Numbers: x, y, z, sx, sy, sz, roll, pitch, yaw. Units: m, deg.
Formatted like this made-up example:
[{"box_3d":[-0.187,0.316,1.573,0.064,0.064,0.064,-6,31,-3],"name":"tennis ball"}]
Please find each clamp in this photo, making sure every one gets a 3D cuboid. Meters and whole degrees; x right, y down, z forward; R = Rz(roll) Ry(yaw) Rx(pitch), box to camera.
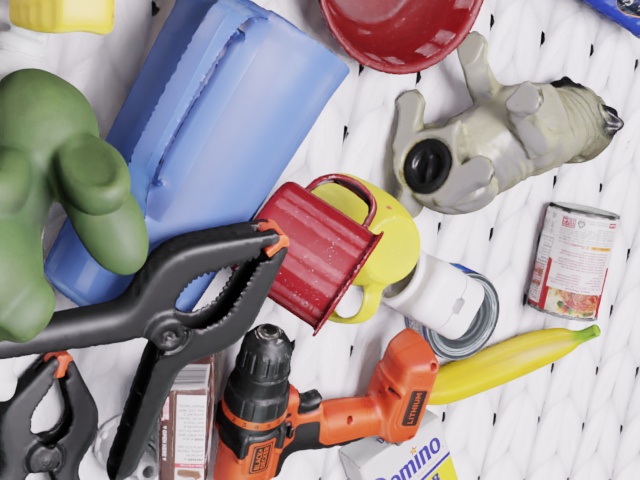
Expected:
[{"box_3d":[-0.113,0.053,0.698,0.210,0.036,0.164,-44,129,2],"name":"clamp"},{"box_3d":[-0.220,0.166,0.801,0.120,0.039,0.171,-2,100,-35],"name":"clamp"}]

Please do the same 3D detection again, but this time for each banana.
[{"box_3d":[0.164,0.116,0.999,0.197,0.070,0.037,-19,70,-18],"name":"banana"}]

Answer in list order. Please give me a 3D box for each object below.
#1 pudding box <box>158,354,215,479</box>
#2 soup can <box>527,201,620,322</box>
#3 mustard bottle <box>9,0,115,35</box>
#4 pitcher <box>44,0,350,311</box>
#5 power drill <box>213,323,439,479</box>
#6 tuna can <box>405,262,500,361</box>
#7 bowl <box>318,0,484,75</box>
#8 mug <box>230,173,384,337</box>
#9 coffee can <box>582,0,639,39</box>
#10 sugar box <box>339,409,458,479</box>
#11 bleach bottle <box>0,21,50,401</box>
[{"box_3d":[-0.101,0.133,0.818,0.039,0.113,0.090,2,104,-1],"name":"pudding box"},{"box_3d":[0.240,0.019,1.011,0.068,0.069,0.102,5,101,-31],"name":"soup can"},{"box_3d":[-0.153,-0.221,0.631,0.058,0.096,0.192,-4,106,-28],"name":"mustard bottle"},{"box_3d":[-0.095,-0.056,0.751,0.149,0.145,0.243,29,92,-39],"name":"pitcher"},{"box_3d":[0.004,0.128,0.883,0.187,0.057,0.185,-9,134,-27],"name":"power drill"},{"box_3d":[0.122,0.066,0.975,0.086,0.034,0.086,-9,108,-28],"name":"tuna can"},{"box_3d":[0.054,-0.214,0.842,0.161,0.055,0.162,-9,108,-28],"name":"bowl"},{"box_3d":[-0.005,0.001,0.783,0.081,0.093,0.117,34,75,4],"name":"mug"},{"box_3d":[0.265,-0.247,0.929,0.140,0.103,0.103,21,93,-33],"name":"coffee can"},{"box_3d":[0.088,0.251,1.001,0.093,0.048,0.176,-28,117,-20],"name":"sugar box"},{"box_3d":[-0.227,-0.022,0.730,0.102,0.068,0.251,16,94,-31],"name":"bleach bottle"}]
